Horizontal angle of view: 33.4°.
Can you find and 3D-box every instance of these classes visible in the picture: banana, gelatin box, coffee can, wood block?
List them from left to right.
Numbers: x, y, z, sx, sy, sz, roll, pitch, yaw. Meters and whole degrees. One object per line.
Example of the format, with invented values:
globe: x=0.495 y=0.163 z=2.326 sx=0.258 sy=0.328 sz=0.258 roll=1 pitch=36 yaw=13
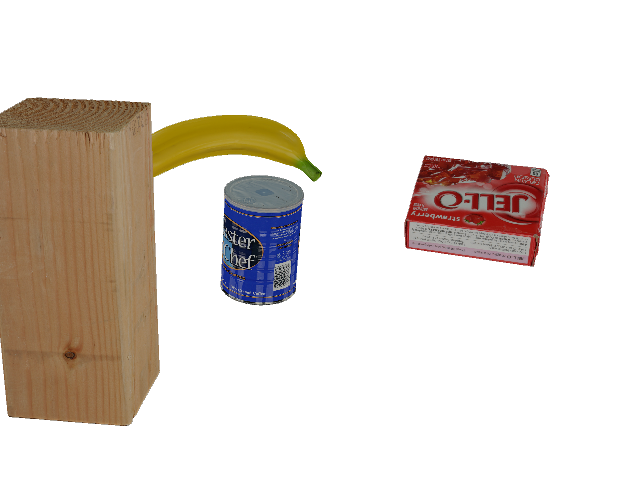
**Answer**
wood block: x=-0.167 y=0.013 z=0.735 sx=0.091 sy=0.206 sz=0.090 roll=4 pitch=20 yaw=5
banana: x=-0.095 y=-0.087 z=0.989 sx=0.197 sy=0.070 sz=0.037 roll=-3 pitch=-42 yaw=-25
coffee can: x=-0.077 y=-0.001 z=1.393 sx=0.103 sy=0.140 sz=0.103 roll=4 pitch=27 yaw=-2
gelatin box: x=0.107 y=-0.022 z=0.728 sx=0.089 sy=0.030 sz=0.073 roll=8 pitch=43 yaw=12
